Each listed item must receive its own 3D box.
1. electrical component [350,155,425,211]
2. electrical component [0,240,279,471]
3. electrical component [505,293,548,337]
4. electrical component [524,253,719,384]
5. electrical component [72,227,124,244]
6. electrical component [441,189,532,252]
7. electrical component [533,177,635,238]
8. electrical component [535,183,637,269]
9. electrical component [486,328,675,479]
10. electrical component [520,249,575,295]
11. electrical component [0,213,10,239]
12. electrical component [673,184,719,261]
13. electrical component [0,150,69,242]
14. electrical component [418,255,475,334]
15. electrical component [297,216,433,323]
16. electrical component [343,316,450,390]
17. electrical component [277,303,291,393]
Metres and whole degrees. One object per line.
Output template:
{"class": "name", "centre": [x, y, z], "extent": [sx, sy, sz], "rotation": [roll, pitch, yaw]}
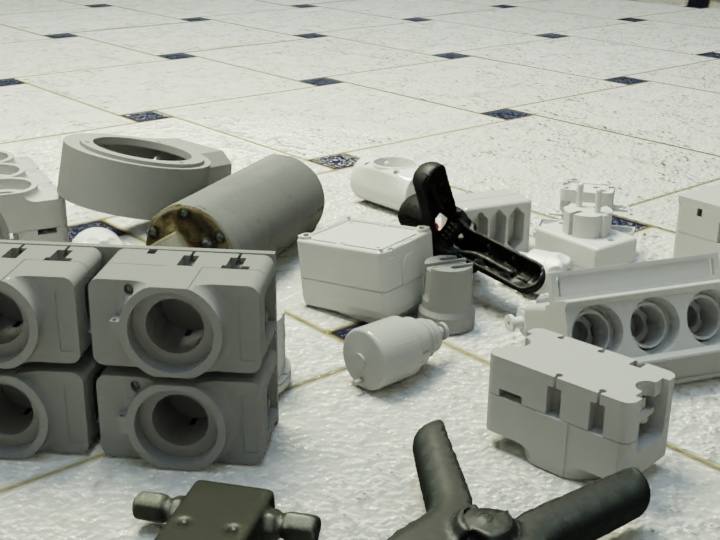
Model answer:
{"class": "electrical component", "centre": [0.045, -0.084, 1.030], "extent": [0.079, 0.044, 0.077], "rotation": [-16, 26, -39]}
{"class": "electrical component", "centre": [-0.142, 0.045, 0.590], "extent": [0.186, 0.105, 0.060], "rotation": [2, 21, 5]}
{"class": "electrical component", "centre": [0.136, 0.031, 0.729], "extent": [0.078, 0.040, 0.040], "rotation": [-7, 22, -19]}
{"class": "electrical component", "centre": [0.172, 0.035, 0.684], "extent": [0.121, 0.078, 0.063], "rotation": [-7, 0, -19]}
{"class": "electrical component", "centre": [-0.204, -0.013, 0.833], "extent": [0.043, 0.043, 0.062], "rotation": [-7, 21, -21]}
{"class": "electrical component", "centre": [0.097, -0.044, 0.919], "extent": [0.066, 0.047, 0.077], "rotation": [-9, 23, -24]}
{"class": "electrical component", "centre": [0.188, -0.044, 0.898], "extent": [0.081, 0.063, 0.042], "rotation": [6, 21, 15]}
{"class": "electrical component", "centre": [0.177, -0.029, 0.840], "extent": [0.047, 0.076, 0.066], "rotation": [-14, 25, -34]}
{"class": "electrical component", "centre": [0.118, 0.076, 0.587], "extent": [0.089, 0.055, 0.050], "rotation": [19, 27, 40]}
{"class": "electrical component", "centre": [0.131, 0.000, 0.820], "extent": [0.061, 0.035, 0.035], "rotation": [13, 24, 36]}
{"class": "electrical component", "centre": [-0.301, -0.017, 0.757], "extent": [0.108, 0.108, 0.060], "rotation": [-15, 32, -36]}
{"class": "electrical component", "centre": [0.339, -0.034, 0.880], "extent": [0.150, 0.061, 0.089], "rotation": [-15, 26, -36]}
{"class": "electrical component", "centre": [-0.310, -0.054, 0.913], "extent": [0.089, 0.061, 0.150], "rotation": [-10, 23, -26]}
{"class": "electrical component", "centre": [0.062, 0.017, 0.757], "extent": [0.040, 0.046, 0.040], "rotation": [1, 21, 0]}
{"class": "electrical component", "centre": [0.000, 0.000, 0.789], "extent": [0.096, 0.061, 0.062], "rotation": [10, 23, 38]}
{"class": "electrical component", "centre": [0.025, 0.048, 0.680], "extent": [0.078, 0.040, 0.040], "rotation": [-16, 26, -39]}
{"class": "electrical component", "centre": [-0.083, 0.048, 0.663], "extent": [0.080, 0.051, 0.080], "rotation": [1, 21, 0]}
